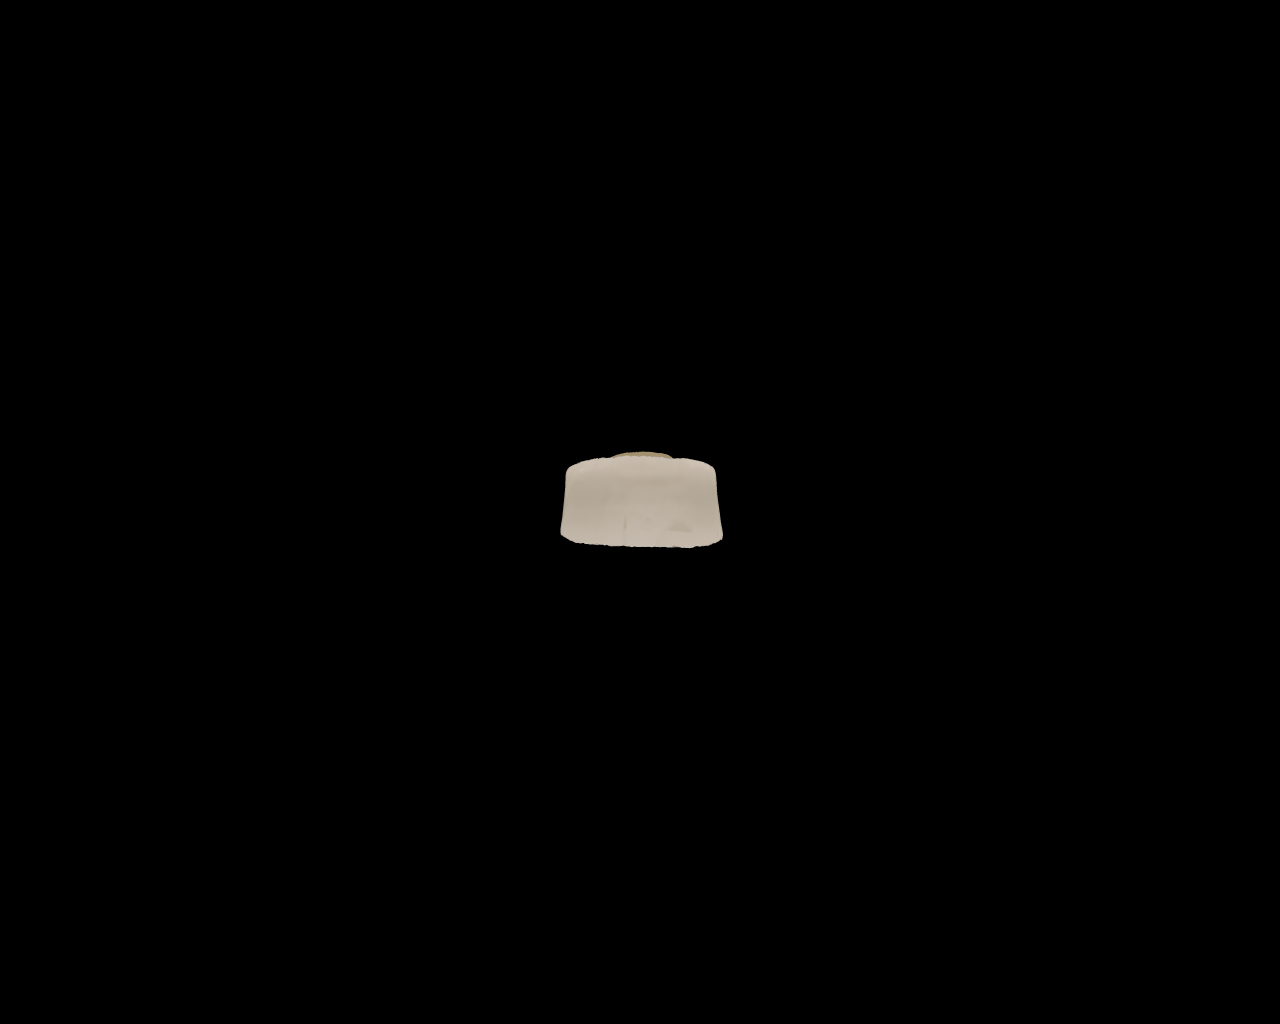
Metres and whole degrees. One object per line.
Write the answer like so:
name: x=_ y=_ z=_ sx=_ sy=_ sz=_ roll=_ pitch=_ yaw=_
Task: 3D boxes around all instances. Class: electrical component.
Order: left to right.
electrical component: x=0.001 y=-0.003 z=0.650 sx=0.099 sy=0.064 sz=0.099 roll=0 pitch=-7 yaw=0
